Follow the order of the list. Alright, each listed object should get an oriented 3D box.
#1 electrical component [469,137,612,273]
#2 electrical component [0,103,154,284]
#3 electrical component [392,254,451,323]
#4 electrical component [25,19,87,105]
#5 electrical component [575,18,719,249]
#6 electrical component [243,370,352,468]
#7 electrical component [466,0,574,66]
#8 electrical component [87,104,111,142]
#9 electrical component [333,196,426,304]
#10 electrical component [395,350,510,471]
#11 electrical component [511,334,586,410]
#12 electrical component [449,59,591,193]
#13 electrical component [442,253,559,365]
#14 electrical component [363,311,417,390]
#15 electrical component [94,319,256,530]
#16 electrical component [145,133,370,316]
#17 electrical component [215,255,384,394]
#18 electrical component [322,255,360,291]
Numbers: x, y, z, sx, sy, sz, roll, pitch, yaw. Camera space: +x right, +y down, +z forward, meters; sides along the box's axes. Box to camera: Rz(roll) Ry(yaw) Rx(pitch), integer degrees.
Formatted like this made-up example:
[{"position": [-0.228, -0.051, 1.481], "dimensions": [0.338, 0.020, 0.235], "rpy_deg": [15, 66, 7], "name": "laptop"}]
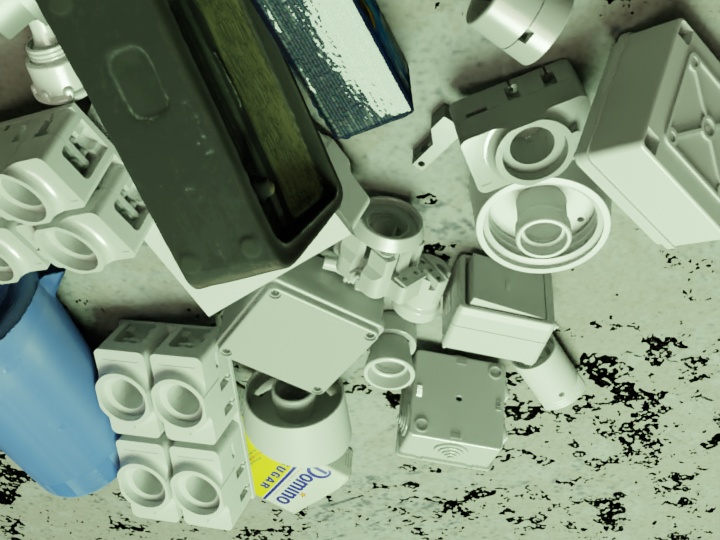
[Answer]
[{"position": [0.136, -0.044, 0.802], "dimensions": [0.108, 0.060, 0.108], "rpy_deg": [3, 137, 3], "name": "electrical component"}, {"position": [-0.253, -0.050, 0.800], "dimensions": [0.186, 0.060, 0.105], "rpy_deg": [-6, 138, 35], "name": "electrical component"}, {"position": [0.052, 0.015, 0.888], "dimensions": [0.040, 0.040, 0.046], "rpy_deg": [14, 131, -9], "name": "electrical component"}, {"position": [-0.210, -0.148, 0.741], "dimensions": [0.048, 0.048, 0.062], "rpy_deg": [-5, 129, 11], "name": "electrical component"}, {"position": [0.205, -0.088, 0.709], "dimensions": [0.109, 0.108, 0.056], "rpy_deg": [38, 152, -30], "name": "electrical component"}, {"position": [-0.057, 0.128, 0.977], "dimensions": [0.099, 0.099, 0.064], "rpy_deg": [2, 130, 3], "name": "electrical component"}, {"position": [0.100, -0.166, 0.683], "dimensions": [0.047, 0.055, 0.055], "rpy_deg": [28, 132, -17], "name": "electrical component"}, {"position": [-0.171, -0.088, 0.799], "dimensions": [0.077, 0.043, 0.079], "rpy_deg": [22, 135, -17], "name": "electrical component"}, {"position": [0.018, -0.020, 0.836], "dimensions": [0.078, 0.058, 0.057], "rpy_deg": [40, 137, 25], "name": "electrical component"}, {"position": [0.082, 0.123, 0.957], "dimensions": [0.100, 0.099, 0.048], "rpy_deg": [11, 149, -5], "name": "electrical component"}, {"position": [0.169, 0.093, 0.955], "dimensions": [0.043, 0.043, 0.081], "rpy_deg": [-19, 131, 24], "name": "electrical component"}, {"position": [0.114, -0.096, 0.740], "dimensions": [0.089, 0.055, 0.050], "rpy_deg": [-21, 131, 10], "name": "electrical component"}, {"position": [0.120, 0.031, 0.881], "dimensions": [0.096, 0.061, 0.061], "rpy_deg": [12, 136, -6], "name": "electrical component"}, {"position": [0.027, 0.070, 0.936], "dimensions": [0.045, 0.055, 0.045], "rpy_deg": [3, 136, 3], "name": "electrical component"}, {"position": [-0.167, 0.144, 0.975], "dimensions": [0.105, 0.060, 0.186], "rpy_deg": [4, 119, 18], "name": "electrical component"}, {"position": [-0.079, -0.043, 0.813], "dimensions": [0.150, 0.061, 0.089], "rpy_deg": [-29, 107, 31], "name": "electrical component"}, {"position": [-0.051, 0.042, 0.914], "dimensions": [0.109, 0.056, 0.108], "rpy_deg": [25, 133, -19], "name": "electrical component"}, {"position": [0.000, 0.000, 0.881], "dimensions": [0.061, 0.035, 0.035], "rpy_deg": [13, 136, -5], "name": "electrical component"}]
